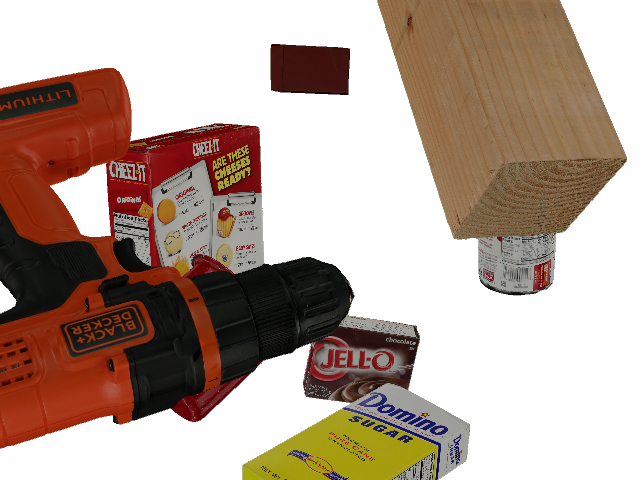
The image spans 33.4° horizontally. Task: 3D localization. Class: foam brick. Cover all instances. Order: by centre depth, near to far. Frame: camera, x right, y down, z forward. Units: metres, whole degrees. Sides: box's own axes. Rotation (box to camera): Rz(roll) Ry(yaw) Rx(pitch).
[{"bbox_3d":[-0.012,-0.186,1.165,0.078,0.051,0.053,0,11,-16],"label":"foam brick"}]

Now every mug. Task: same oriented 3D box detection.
[{"bbox_3d":[-0.092,0.068,0.747,0.081,0.093,0.117,-43,33,-20],"label":"mug"}]

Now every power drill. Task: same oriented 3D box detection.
[{"bbox_3d":[-0.099,-0.003,0.512,0.184,0.188,0.057,-15,-38,-22],"label":"power drill"}]

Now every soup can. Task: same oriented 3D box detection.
[{"bbox_3d":[0.174,-0.011,0.936,0.068,0.102,0.068,-2,24,1],"label":"soup can"}]

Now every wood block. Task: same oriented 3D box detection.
[{"bbox_3d":[0.115,-0.113,0.726,0.090,0.206,0.091,-4,-29,-19],"label":"wood block"}]

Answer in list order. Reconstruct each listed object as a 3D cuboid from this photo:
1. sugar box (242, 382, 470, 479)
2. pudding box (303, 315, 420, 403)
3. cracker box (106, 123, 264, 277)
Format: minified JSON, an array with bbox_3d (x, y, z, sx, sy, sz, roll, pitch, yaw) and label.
[{"bbox_3d":[0.032,0.179,0.863,0.093,0.048,0.175,24,36,38],"label":"sugar box"},{"bbox_3d":[0.044,0.130,1.156,0.113,0.090,0.039,7,23,-7],"label":"pudding box"},{"bbox_3d":[-0.133,-0.001,1.077,0.072,0.214,0.163,8,18,35],"label":"cracker box"}]
